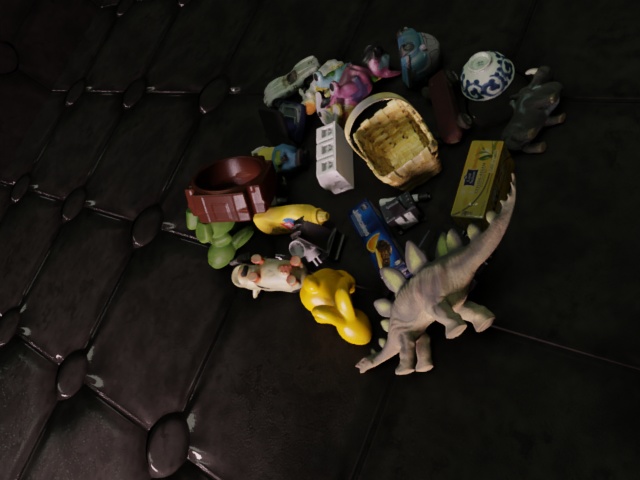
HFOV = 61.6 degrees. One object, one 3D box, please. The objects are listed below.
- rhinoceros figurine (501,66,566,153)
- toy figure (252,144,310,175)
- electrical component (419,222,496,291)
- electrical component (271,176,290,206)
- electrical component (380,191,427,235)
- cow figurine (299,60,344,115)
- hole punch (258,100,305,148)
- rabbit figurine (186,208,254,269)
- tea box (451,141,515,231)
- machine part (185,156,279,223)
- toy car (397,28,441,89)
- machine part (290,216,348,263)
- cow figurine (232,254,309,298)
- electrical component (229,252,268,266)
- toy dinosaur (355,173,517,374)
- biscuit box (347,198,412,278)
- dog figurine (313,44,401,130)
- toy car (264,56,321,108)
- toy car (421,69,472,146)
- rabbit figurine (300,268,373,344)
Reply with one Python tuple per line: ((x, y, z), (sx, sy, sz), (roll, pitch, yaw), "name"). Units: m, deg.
((0.435, -0.264, 1.095), (0.112, 0.073, 0.190), (19, 80, 51), "rhinoceros figurine")
((-0.115, -0.211, 1.444), (0.180, 0.082, 0.089), (6, 70, 35), "toy figure")
((0.259, 0.033, 1.064), (0.134, 0.058, 0.115), (26, 81, 41), "electrical component")
((-0.125, -0.126, 1.432), (0.102, 0.045, 0.078), (-15, 87, 32), "electrical component")
((0.169, -0.063, 1.138), (0.075, 0.119, 0.048), (-33, 52, 20), "electrical component")
((-0.003, -0.426, 1.487), (0.167, 0.068, 0.098), (-45, 43, 3), "cow figurine")
((-0.096, -0.321, 1.479), (0.142, 0.115, 0.092), (23, 49, 41), "hole punch")
((-0.263, -0.012, 1.409), (0.159, 0.170, 0.121), (-28, 40, -35), "rabbit figurine")
((0.325, -0.100, 1.062), (0.068, 0.098, 0.169), (7, 69, 36), "tea box")
((-0.216, -0.131, 1.331), (0.201, 0.087, 0.201), (-2, 34, 14), "machine part")
((0.244, -0.451, 1.315), (0.103, 0.109, 0.162), (-5, 49, 9), "toy car")
((-0.003, -0.004, 1.219), (0.039, 0.139, 0.084), (5, 70, 61), "machine part")
((-0.120, 0.085, 1.276), (0.195, 0.127, 0.085), (0, 66, 20), "cow figurine")
((-0.178, 0.053, 1.356), (0.094, 0.063, 0.021), (-16, 59, 27), "electrical component")
((0.212, 0.091, 0.975), (0.471, 0.105, 0.199), (-47, 56, 27), "toy dinosaur")
((0.129, 0.002, 1.169), (0.063, 0.059, 0.203), (-37, 50, 14), "biscuit box")
((0.103, -0.393, 1.380), (0.219, 0.191, 0.109), (-24, 42, -21), "dog figurine")
((-0.084, -0.458, 1.569), (0.202, 0.056, 0.073), (-28, 53, 20), "toy car")
((0.289, -0.302, 1.225), (0.089, 0.053, 0.202), (-36, 47, 40), "toy car")
((0.045, 0.139, 1.115), (0.122, 0.162, 0.173), (-38, 67, -3), "rabbit figurine")
